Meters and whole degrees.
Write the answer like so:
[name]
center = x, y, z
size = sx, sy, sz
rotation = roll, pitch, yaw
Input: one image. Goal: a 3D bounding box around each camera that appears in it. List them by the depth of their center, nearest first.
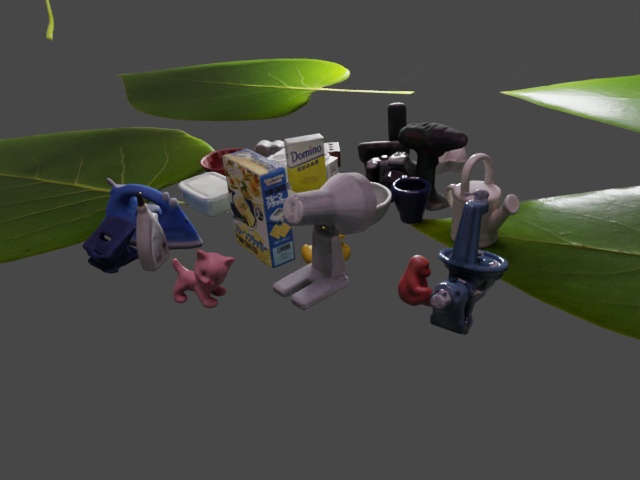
[camera]
center = 0.177, -0.160, 1.449
size = 0.142, 0.101, 0.137
rotation = 7, 31, 20

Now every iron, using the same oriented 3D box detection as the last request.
[iron]
center = -0.388, -0.066, 1.322
size = 0.257, 0.142, 0.119
rotation = 9, 32, 23

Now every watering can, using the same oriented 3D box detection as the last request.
[watering can]
center = 0.336, -0.087, 1.200
size = 0.172, 0.194, 0.101
rotation = 13, 34, 29

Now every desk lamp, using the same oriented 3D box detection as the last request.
[desk lamp]
center = 0.008, -0.009, 1.089
size = 0.204, 0.214, 0.117
rotation = -28, 37, -35

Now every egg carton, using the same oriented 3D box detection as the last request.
[egg carton]
center = 0.347, -0.242, 1.602
size = 0.107, 0.069, 0.150
rotation = -6, 29, -2

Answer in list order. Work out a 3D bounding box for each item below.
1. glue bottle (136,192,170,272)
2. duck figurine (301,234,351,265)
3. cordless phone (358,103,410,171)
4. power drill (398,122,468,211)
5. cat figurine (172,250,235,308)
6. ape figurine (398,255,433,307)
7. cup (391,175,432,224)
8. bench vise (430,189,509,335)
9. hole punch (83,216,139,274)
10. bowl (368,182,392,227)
[glue bottle]
center = -0.363, -0.023, 1.210
size = 0.037, 0.173, 0.078
rotation = 4, 30, 15
[duck figurine]
center = 0.011, 0.004, 1.196
size = 0.104, 0.086, 0.077
rotation = -10, 30, -9
[cordless phone]
center = 0.178, -0.292, 1.598
size = 0.147, 0.185, 0.094
rotation = -3, 29, 3
[power drill]
center = 0.268, -0.182, 1.366
size = 0.076, 0.209, 0.228
rotation = -18, 32, -22
[cat figurine]
center = -0.225, 0.063, 1.094
size = 0.127, 0.118, 0.067
rotation = 6, 31, 18
[ape figurine]
center = 0.181, 0.071, 1.047
size = 0.076, 0.092, 0.078
rotation = 5, 31, 16
[cup]
center = 0.207, -0.093, 1.331
size = 0.092, 0.095, 0.117
rotation = -8, 29, -6
[bench vise]
center = 0.255, 0.038, 0.964
size = 0.121, 0.220, 0.208
rotation = 5, 31, 17
[hole punch]
center = -0.457, 0.008, 1.252
size = 0.108, 0.091, 0.101
rotation = 18, 36, 35
[bowl]
center = 0.085, -0.072, 1.333
size = 0.167, 0.075, 0.167
rotation = -3, 29, 2
